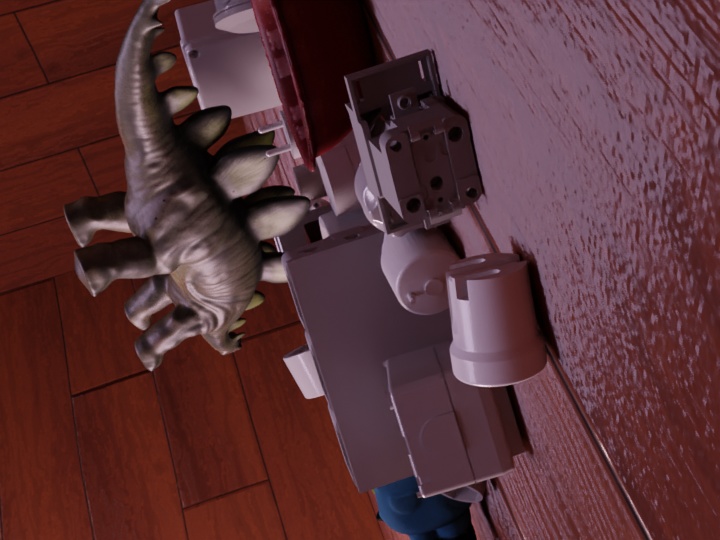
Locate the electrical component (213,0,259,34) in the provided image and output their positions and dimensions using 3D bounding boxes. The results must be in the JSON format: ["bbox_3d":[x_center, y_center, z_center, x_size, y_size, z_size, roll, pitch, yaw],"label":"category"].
[{"bbox_3d":[-0.071,-0.206,0.785,0.080,0.080,0.051,-161,58,-83],"label":"electrical component"}]

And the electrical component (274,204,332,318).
[{"bbox_3d":[-0.040,-0.007,1.128,0.057,0.078,0.113,-140,33,-85],"label":"electrical component"}]

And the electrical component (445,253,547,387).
[{"bbox_3d":[0.056,0.020,0.450,0.040,0.040,0.046,-124,23,-71],"label":"electrical component"}]

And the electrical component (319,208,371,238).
[{"bbox_3d":[0.000,0.000,0.830,0.108,0.060,0.108,162,90,-85],"label":"electrical component"}]

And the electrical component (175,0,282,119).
[{"bbox_3d":[-0.108,-0.203,1.014,0.108,0.109,0.056,81,173,-57],"label":"electrical component"}]

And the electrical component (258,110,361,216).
[{"bbox_3d":[-0.037,-0.104,0.793,0.052,0.074,0.138,99,152,-78],"label":"electrical component"}]

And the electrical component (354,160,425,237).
[{"bbox_3d":[0.018,-0.048,0.584,0.062,0.043,0.043,-114,8,-58],"label":"electrical component"}]

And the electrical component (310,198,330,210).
[{"bbox_3d":[-0.045,-0.053,1.208,0.081,0.043,0.043,84,167,-64],"label":"electrical component"}]

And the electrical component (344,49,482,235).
[{"bbox_3d":[0.026,-0.055,0.496,0.063,0.042,0.081,-126,18,-63],"label":"electrical component"}]

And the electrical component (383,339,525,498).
[{"bbox_3d":[0.051,0.077,0.599,0.096,0.061,0.061,-89,-18,-83],"label":"electrical component"}]

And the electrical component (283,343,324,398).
[{"bbox_3d":[-0.019,0.096,1.113,0.108,0.108,0.060,177,70,-84],"label":"electrical component"}]

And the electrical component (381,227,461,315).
[{"bbox_3d":[0.031,-0.008,0.598,0.078,0.040,0.040,-116,10,-57],"label":"electrical component"}]

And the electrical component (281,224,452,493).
[{"bbox_3d":[0.015,0.049,0.676,0.062,0.089,0.150,-138,31,-80],"label":"electrical component"}]

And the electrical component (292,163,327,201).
[{"bbox_3d":[-0.035,-0.084,0.986,0.040,0.046,0.040,162,90,-85],"label":"electrical component"}]
